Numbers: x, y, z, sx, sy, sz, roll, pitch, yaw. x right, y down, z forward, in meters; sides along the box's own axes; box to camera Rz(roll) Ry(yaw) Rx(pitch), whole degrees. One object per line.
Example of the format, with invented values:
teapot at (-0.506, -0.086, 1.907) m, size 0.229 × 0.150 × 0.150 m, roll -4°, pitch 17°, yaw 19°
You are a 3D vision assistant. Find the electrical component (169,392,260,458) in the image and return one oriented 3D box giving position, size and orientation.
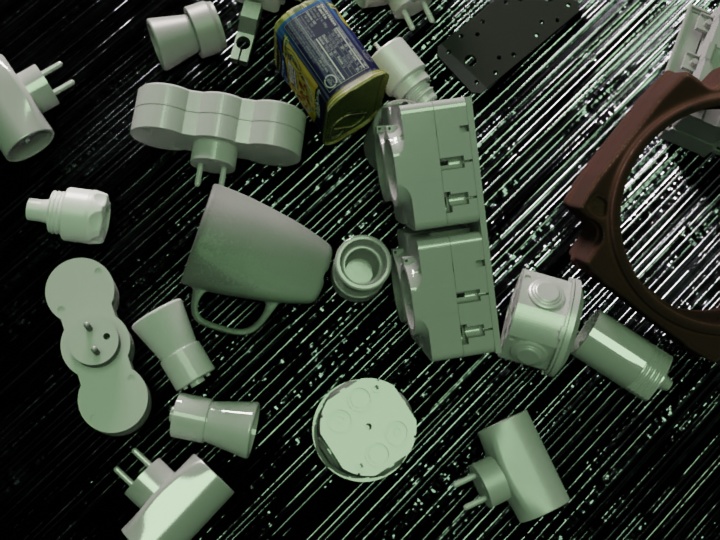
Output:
electrical component at (-0.113, 0.117, 0.827) m, size 0.065 × 0.044 × 0.044 m, roll 11°, pitch 76°, yaw 1°

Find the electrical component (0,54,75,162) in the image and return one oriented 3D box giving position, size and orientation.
electrical component at (-0.270, -0.140, 0.866) m, size 0.079 × 0.043 × 0.077 m, roll -33°, pitch 83°, yaw -12°

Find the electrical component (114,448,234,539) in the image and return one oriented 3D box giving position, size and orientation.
electrical component at (-0.150, 0.169, 0.809) m, size 0.079 × 0.044 × 0.077 m, roll 43°, pitch 77°, yaw 4°

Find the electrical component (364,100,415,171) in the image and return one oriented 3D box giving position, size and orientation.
electrical component at (0.033, -0.110, 0.890) m, size 0.055 × 0.047 × 0.055 m, roll 1°, pitch 77°, yaw -6°

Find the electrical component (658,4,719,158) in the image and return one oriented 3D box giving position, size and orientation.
electrical component at (0.306, -0.168, 0.924) m, size 0.079 × 0.063 × 0.121 m, roll 23°, pitch 76°, yaw -1°

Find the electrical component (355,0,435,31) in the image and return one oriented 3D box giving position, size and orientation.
electrical component at (0.037, -0.243, 0.922) m, size 0.077 × 0.043 × 0.079 m, roll -23°, pitch 81°, yaw -11°

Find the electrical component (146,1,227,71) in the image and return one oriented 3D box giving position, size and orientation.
electrical component at (-0.144, -0.195, 0.892) m, size 0.055 × 0.045 × 0.045 m, roll -21°, pitch 80°, yaw -11°

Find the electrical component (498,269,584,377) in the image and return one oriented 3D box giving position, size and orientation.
electrical component at (0.143, 0.041, 0.852) m, size 0.051 × 0.080 × 0.080 m, roll 16°, pitch 76°, yaw 3°

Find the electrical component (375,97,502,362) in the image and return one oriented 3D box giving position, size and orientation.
electrical component at (0.055, -0.033, 0.817) m, size 0.060 × 0.105 × 0.186 m, roll -9°, pitch 98°, yaw -5°

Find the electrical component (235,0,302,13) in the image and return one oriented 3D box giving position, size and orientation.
electrical component at (-0.071, -0.287, 0.911) m, size 0.079 × 0.063 × 0.121 m, roll 16°, pitch 76°, yaw -2°

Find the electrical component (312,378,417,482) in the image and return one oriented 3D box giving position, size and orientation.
electrical component at (0.004, 0.123, 0.833) m, size 0.080 × 0.051 × 0.080 m, roll 1°, pitch 77°, yaw -6°

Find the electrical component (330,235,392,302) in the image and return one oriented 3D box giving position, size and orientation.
electrical component at (0.000, 0.000, 0.858) m, size 0.045 × 0.055 × 0.045 m, roll 1°, pitch 77°, yaw -6°

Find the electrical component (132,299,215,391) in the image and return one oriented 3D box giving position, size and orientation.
electrical component at (-0.142, 0.061, 0.837) m, size 0.044 × 0.044 × 0.065 m, roll -31°, pitch 87°, yaw -12°

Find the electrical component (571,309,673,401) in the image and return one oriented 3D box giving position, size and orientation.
electrical component at (0.217, 0.072, 0.871) m, size 0.081 × 0.043 × 0.043 m, roll 33°, pitch 76°, yaw 2°

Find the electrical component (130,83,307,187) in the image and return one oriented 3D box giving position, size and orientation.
electrical component at (-0.116, -0.101, 0.869) m, size 0.138 × 0.052 × 0.073 m, roll 8°, pitch 76°, yaw -4°

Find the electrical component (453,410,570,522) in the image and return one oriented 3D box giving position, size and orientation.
electrical component at (0.112, 0.160, 0.840) m, size 0.079 × 0.043 × 0.077 m, roll -23°, pitch 81°, yaw -10°

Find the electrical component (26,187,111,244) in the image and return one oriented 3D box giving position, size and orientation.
electrical component at (-0.231, -0.044, 0.849) m, size 0.062 × 0.043 × 0.043 m, roll 7°, pitch 77°, yaw -3°

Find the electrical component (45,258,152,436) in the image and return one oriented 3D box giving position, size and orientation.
electrical component at (-0.200, 0.056, 0.814) m, size 0.052 × 0.073 × 0.138 m, roll -18°, pitch 80°, yaw -10°

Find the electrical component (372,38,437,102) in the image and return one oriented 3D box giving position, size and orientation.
electrical component at (0.040, -0.159, 0.906) m, size 0.040 × 0.040 × 0.078 m, roll -38°, pitch 84°, yaw -13°
